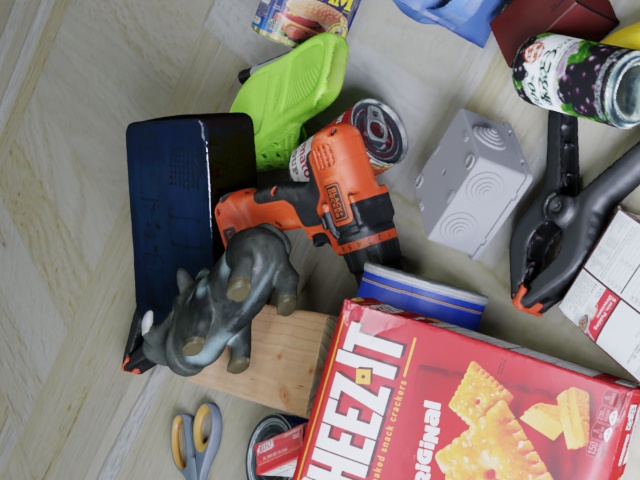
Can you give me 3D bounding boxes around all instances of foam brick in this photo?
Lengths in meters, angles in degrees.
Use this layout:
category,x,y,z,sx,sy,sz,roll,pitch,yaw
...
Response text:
category,x,y,z,sx,sy,sz,roll,pitch,yaw
foam brick,0.184,-0.171,0.844,0.078,0.051,0.053,-42,47,37

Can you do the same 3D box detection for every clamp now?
category,x,y,z,sx,sy,sz,roll,pitch,yaw
clamp,0.184,-0.029,0.802,0.171,0.039,0.120,-59,31,10
clamp,-0.172,0.075,1.250,0.165,0.036,0.210,39,105,53

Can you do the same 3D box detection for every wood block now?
category,x,y,z,sx,sy,sz,roll,pitch,yaw
wood block,-0.028,0.109,0.994,0.206,0.090,0.090,4,80,55

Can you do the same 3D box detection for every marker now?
category,x,y,z,sx,sy,sz,roll,pitch,yaw
marker,-0.056,-0.195,1.209,0.121,0.020,0.020,-8,71,52

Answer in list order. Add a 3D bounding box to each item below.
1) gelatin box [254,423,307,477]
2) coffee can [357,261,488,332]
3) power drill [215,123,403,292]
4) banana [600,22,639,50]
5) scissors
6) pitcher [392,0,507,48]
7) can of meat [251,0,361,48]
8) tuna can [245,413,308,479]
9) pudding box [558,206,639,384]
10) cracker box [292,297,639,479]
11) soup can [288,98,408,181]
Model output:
category,x,y,z,sx,sy,sz,roll,pitch,yaw
gelatin box,-0.001,0.185,0.929,0.073,0.089,0.030,-32,54,44
coffee can,0.067,0.098,0.858,0.103,0.102,0.140,18,92,55
power drill,-0.006,0.001,0.985,0.188,0.057,0.184,-17,89,44
banana,0.270,-0.168,0.743,0.198,0.037,0.069,-42,28,35
scissors,-0.120,0.257,1.127,0.096,0.016,0.202,-52,41,28
pitcher,0.140,-0.290,0.885,0.149,0.144,0.243,36,106,26
can of meat,-0.012,-0.239,1.096,0.057,0.101,0.084,43,114,54
tuna can,-0.035,0.208,1.014,0.086,0.033,0.086,-25,58,48
pudding box,0.224,0.042,0.720,0.090,0.039,0.114,-61,39,16
cracker box,0.098,0.147,0.745,0.214,0.072,0.164,17,91,24
soup can,0.025,-0.081,1.014,0.102,0.068,0.068,-31,53,45
